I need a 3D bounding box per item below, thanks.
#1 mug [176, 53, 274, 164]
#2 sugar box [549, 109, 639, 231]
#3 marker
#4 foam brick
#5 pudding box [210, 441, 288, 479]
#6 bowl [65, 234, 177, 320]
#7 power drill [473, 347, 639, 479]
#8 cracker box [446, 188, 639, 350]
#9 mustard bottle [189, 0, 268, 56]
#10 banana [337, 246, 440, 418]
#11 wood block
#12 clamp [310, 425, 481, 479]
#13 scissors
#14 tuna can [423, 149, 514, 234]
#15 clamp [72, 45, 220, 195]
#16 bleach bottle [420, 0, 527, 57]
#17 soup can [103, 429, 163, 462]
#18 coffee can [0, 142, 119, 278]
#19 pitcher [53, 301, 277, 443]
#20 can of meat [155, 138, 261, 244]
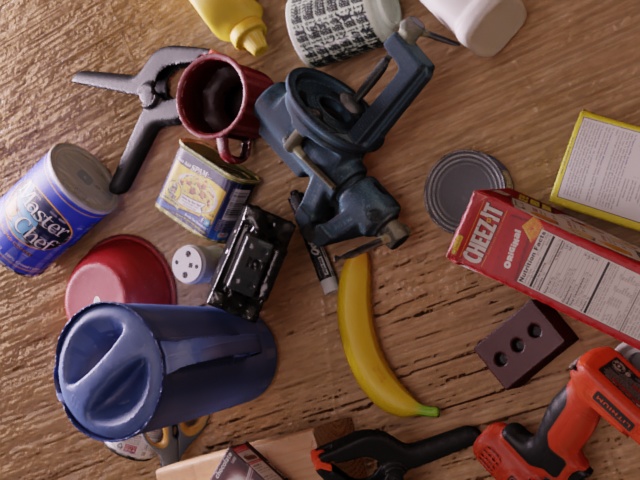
[{"bbox_3d":[-0.096,-0.141,1.173,0.093,0.081,0.117,-10,84,28],"label":"mug"},{"bbox_3d":[0.308,-0.050,0.969,0.176,0.048,0.093,21,99,24],"label":"sugar box"},{"bbox_3d":[-0.008,0.001,1.157,0.020,0.020,0.121,-27,77,26],"label":"marker"},{"bbox_3d":[0.197,0.099,1.023,0.078,0.051,0.053,-45,69,21],"label":"foam brick"},{"bbox_3d":[-0.077,0.275,1.076,0.090,0.039,0.113,37,107,24],"label":"pudding box"},{"bbox_3d":[-0.250,0.073,1.270,0.162,0.055,0.162,0,89,29],"label":"bowl"},{"bbox_3d":[0.244,0.203,0.963,0.184,0.057,0.188,45,129,19],"label":"power drill"},{"bbox_3d":[0.231,0.028,0.924,0.214,0.164,0.072,26,101,17],"label":"cracker box"},{"bbox_3d":[-0.115,-0.277,1.179,0.058,0.096,0.192,-42,70,21],"label":"mustard bottle"},{"bbox_3d":[0.056,0.106,1.113,0.070,0.037,0.198,-27,77,9],"label":"banana"},{"bbox_3d":[-0.061,0.261,1.142,0.206,0.090,0.091,-19,81,27],"label":"wood block"},{"bbox_3d":[0.074,0.240,1.055,0.171,0.039,0.120,3,92,-8],"label":"clamp"},{"bbox_3d":[-0.157,0.253,1.228,0.016,0.096,0.202,28,136,52],"label":"scissors"},{"bbox_3d":[0.149,-0.046,1.063,0.086,0.033,0.086,-1,89,29],"label":"tuna can"},{"bbox_3d":[-0.195,-0.156,1.254,0.210,0.036,0.164,-20,80,26],"label":"clamp"},{"bbox_3d":[0.090,-0.286,1.061,0.251,0.102,0.068,46,105,21],"label":"bleach bottle"},{"bbox_3d":[-0.204,0.195,1.234,0.069,0.068,0.102,28,103,27],"label":"soup can"},{"bbox_3d":[-0.327,-0.036,1.288,0.140,0.102,0.103,-38,72,23],"label":"coffee can"},{"bbox_3d":[-0.138,0.125,1.099,0.149,0.242,0.145,32,104,25],"label":"pitcher"},{"bbox_3d":[-0.129,-0.055,1.205,0.102,0.057,0.084,33,107,26],"label":"can of meat"}]
